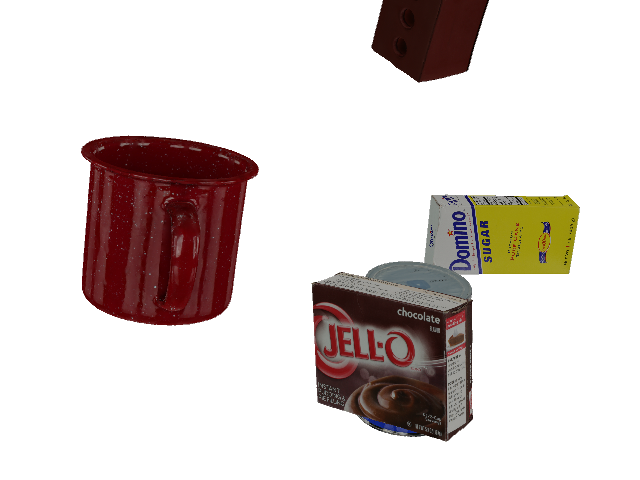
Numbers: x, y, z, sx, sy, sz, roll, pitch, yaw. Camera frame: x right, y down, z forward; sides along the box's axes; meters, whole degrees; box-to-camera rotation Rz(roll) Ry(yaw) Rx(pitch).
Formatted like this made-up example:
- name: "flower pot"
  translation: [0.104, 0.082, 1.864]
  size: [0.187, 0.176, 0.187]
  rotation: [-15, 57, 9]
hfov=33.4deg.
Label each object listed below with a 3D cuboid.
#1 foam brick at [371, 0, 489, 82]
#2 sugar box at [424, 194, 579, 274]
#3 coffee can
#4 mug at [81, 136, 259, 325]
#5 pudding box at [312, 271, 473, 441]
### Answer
- name: "foam brick"
  translation: [0.076, -0.156, 0.728]
  size: [0.051, 0.078, 0.053]
  rotation: [-22, 49, -36]
- name: "sugar box"
  translation: [0.219, -0.007, 1.298]
  size: [0.176, 0.093, 0.048]
  rotation: [-2, 23, -10]
- name: "coffee can"
  translation: [0.088, 0.104, 1.043]
  size: [0.103, 0.140, 0.103]
  rotation: [4, 23, -2]
- name: "mug"
  translation: [-0.080, -0.002, 0.561]
  size: [0.093, 0.081, 0.117]
  rotation: [2, 18, -20]
- name: "pudding box"
  translation: [0.048, 0.075, 0.719]
  size: [0.114, 0.090, 0.039]
  rotation: [9, 21, 37]
